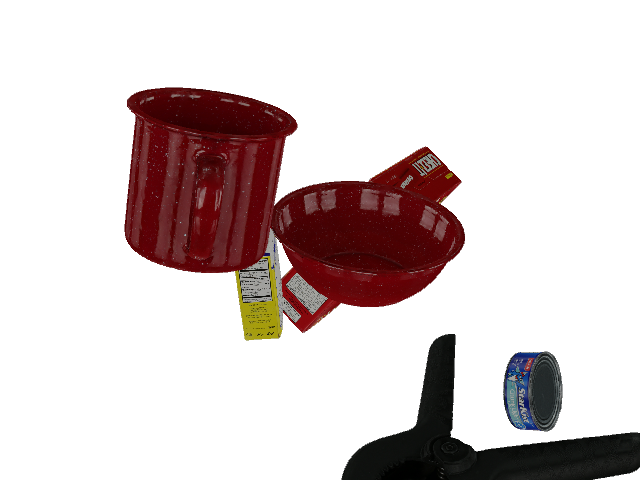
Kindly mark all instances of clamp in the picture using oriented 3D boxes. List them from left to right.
[{"bbox_3d":[0.075,0.134,0.662,0.209,0.036,0.165,-24,38,-31],"label":"clamp"}]

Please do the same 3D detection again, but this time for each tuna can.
[{"bbox_3d":[0.230,0.163,1.157,0.034,0.086,0.085,-3,-2,35],"label":"tuna can"}]

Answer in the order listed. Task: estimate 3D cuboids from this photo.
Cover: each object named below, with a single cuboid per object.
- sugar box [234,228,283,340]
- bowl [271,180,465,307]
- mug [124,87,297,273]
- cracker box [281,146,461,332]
[{"bbox_3d":[-0.067,0.013,1.091,0.048,0.093,0.176,-5,-44,1],"label":"sugar box"},{"bbox_3d":[0.037,0.009,0.889,0.162,0.055,0.162,4,29,-2],"label":"bowl"},{"bbox_3d":[-0.063,-0.029,0.583,0.093,0.081,0.117,6,21,-12],"label":"mug"},{"bbox_3d":[0.051,-0.004,1.274,0.214,0.072,0.164,-48,-7,33],"label":"cracker box"}]
